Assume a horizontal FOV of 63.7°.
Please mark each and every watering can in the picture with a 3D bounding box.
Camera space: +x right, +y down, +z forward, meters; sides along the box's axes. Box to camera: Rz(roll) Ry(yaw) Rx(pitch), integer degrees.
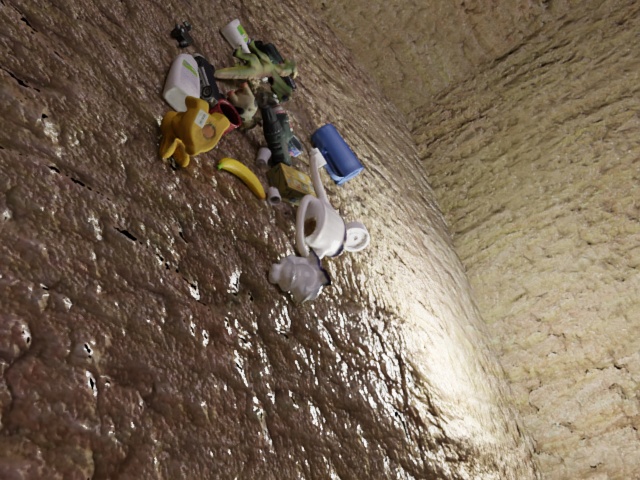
[{"bbox_3d":[0.005,-0.084,1.664,0.221,0.103,0.354,35,56,-48],"label":"watering can"}]

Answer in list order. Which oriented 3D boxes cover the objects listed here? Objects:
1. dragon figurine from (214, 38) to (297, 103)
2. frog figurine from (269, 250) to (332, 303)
[{"bbox_3d":[-0.198,-0.579,1.829,0.242,0.120,0.419,37,43,-3],"label":"dragon figurine"},{"bbox_3d":[-0.068,0.105,1.404,0.160,0.121,0.138,-13,80,-29],"label":"frog figurine"}]
